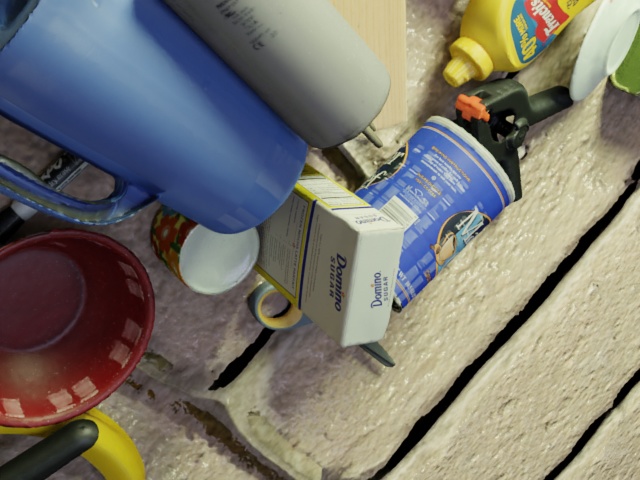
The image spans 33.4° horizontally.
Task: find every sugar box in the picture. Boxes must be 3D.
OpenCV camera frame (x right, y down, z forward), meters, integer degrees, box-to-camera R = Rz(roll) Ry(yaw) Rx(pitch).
[{"bbox_3d":[-0.005,0.001,0.817,0.048,0.176,0.093,-6,116,-32],"label":"sugar box"}]

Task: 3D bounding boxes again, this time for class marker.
[{"bbox_3d":[-0.194,-0.041,0.768,0.121,0.020,0.020,-44,131,-7],"label":"marker"}]

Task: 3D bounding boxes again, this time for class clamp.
[{"bbox_3d":[-0.266,0.207,0.820,0.209,0.036,0.165,-3,130,-26],"label":"clamp"},{"bbox_3d":[0.166,-0.091,0.964,0.171,0.039,0.120,2,110,-51],"label":"clamp"}]

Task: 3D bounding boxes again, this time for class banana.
[{"bbox_3d":[-0.203,0.159,0.859,0.070,0.037,0.197,-42,132,19],"label":"banana"}]

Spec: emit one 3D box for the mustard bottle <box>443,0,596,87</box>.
[{"bbox_3d":[0.177,-0.202,0.916,0.191,0.058,0.096,-44,144,-7],"label":"mustard bottle"}]

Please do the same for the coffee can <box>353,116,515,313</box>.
[{"bbox_3d":[0.082,-0.022,0.915,0.140,0.103,0.102,-44,131,-7],"label":"coffee can"}]

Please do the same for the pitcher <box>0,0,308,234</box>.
[{"bbox_3d":[-0.126,-0.091,0.707,0.149,0.145,0.242,-39,133,19],"label":"pitcher"}]

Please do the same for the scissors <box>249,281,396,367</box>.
[{"bbox_3d":[0.001,0.080,0.971,0.096,0.016,0.201,-37,129,-12],"label":"scissors"}]

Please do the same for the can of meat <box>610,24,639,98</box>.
[{"bbox_3d":[0.343,-0.181,1.046,0.083,0.058,0.102,11,106,-36],"label":"can of meat"}]

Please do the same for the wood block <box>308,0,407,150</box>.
[{"bbox_3d":[0.003,-0.184,0.784,0.090,0.090,0.206,-20,123,-26],"label":"wood block"}]

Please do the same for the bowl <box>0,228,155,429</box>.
[{"bbox_3d":[-0.206,0.056,0.787,0.161,0.055,0.162,-16,122,-28],"label":"bowl"}]
